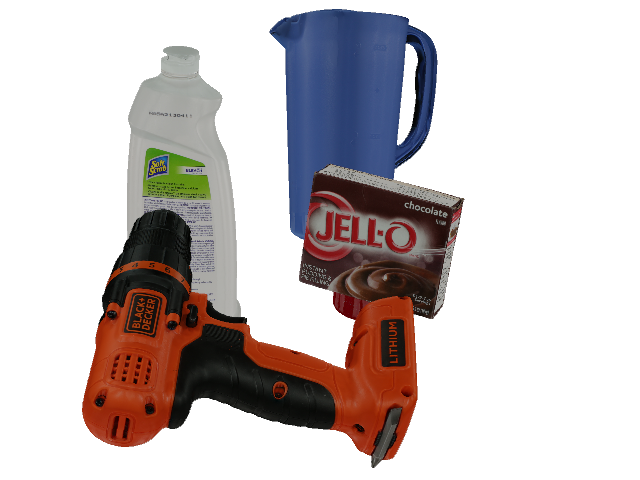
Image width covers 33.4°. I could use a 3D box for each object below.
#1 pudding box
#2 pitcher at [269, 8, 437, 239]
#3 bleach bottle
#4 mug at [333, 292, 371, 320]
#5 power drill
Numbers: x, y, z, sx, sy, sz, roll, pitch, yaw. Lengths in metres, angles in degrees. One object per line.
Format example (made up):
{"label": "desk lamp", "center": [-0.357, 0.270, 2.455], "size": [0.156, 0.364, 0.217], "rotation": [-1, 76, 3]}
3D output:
{"label": "pudding box", "center": [0.045, -0.001, 0.805], "size": [0.113, 0.090, 0.039], "rotation": [14, 23, 16]}
{"label": "pitcher", "center": [0.034, -0.123, 1.145], "size": [0.149, 0.243, 0.144], "rotation": [4, 8, 23]}
{"label": "bleach bottle", "center": [-0.114, -0.040, 0.914], "size": [0.102, 0.251, 0.068], "rotation": [1, 25, -8]}
{"label": "mug", "center": [0.070, 0.046, 1.283], "size": [0.117, 0.081, 0.093], "rotation": [1, 23, -10]}
{"label": "power drill", "center": [-0.039, 0.056, 0.641], "size": [0.187, 0.057, 0.184], "rotation": [9, 39, -6]}
